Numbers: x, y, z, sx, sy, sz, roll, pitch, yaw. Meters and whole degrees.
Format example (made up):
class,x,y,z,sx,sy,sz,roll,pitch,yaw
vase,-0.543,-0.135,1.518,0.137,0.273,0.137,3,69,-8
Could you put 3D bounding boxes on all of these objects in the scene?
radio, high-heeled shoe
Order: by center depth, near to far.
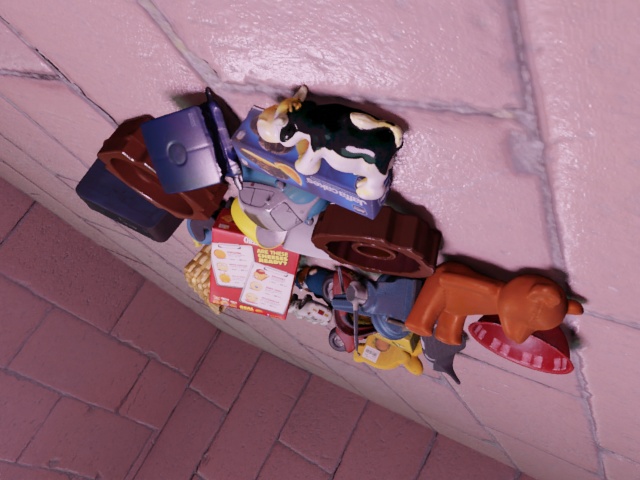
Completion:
class,x,y,z,sx,sy,sz,roll,pitch,yaw
high-heeled shoe,0.240,0.201,1.132,0.248,0.086,0.145,66,176,-33
radio,-0.392,-0.095,1.141,0.230,0.131,0.073,23,158,18

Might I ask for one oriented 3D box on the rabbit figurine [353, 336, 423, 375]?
class,x,y,z,sx,sy,sz,roll,pitch,yaw
rabbit figurine,0.179,0.251,1.287,0.163,0.122,0.173,13,171,19

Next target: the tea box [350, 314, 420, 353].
class,x,y,z,sx,sy,sz,roll,pitch,yaw
tea box,0.134,0.172,1.165,0.170,0.068,0.098,22,161,25

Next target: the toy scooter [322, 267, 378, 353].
class,x,y,z,sx,sy,sz,roll,pitch,yaw
toy scooter,0.078,0.144,1.081,0.135,0.183,0.075,1,-165,27

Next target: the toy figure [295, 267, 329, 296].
class,x,y,z,sx,sy,sz,roll,pitch,yaw
toy figure,-0.015,0.092,1.193,0.058,0.064,0.155,-4,-174,-30

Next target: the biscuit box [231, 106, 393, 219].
class,x,y,z,sx,sy,sz,roll,pitch,yaw
biscuit box,-0.010,-0.097,0.675,0.203,0.059,0.062,24,161,16

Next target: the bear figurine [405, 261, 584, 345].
class,x,y,z,sx,sy,sz,roll,pitch,yaw
bear figurine,0.236,0.099,0.731,0.196,0.132,0.120,18,176,45

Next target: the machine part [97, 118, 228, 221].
class,x,y,z,sx,sy,sz,roll,pitch,yaw
machine part,-0.280,-0.125,0.970,0.201,0.087,0.201,40,159,-34

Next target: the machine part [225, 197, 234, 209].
class,x,y,z,sx,sy,sz,roll,pitch,yaw
machine part,-0.158,-0.039,1.092,0.084,0.039,0.138,30,164,16

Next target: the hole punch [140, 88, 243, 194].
class,x,y,z,sx,sy,sz,roll,pitch,yaw
hole punch,-0.176,-0.125,0.737,0.116,0.092,0.142,5,114,55

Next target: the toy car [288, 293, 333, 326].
class,x,y,z,sx,sy,sz,roll,pitch,yaw
toy car,-0.026,0.162,1.241,0.073,0.056,0.202,27,167,-14

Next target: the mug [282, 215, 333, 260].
class,x,y,z,sx,sy,sz,roll,pitch,yaw
mug,-0.002,-0.003,0.888,0.107,0.081,0.109,21,159,-4

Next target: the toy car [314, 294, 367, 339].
class,x,y,z,sx,sy,sz,roll,pitch,yaw
toy car,0.060,0.169,1.291,0.089,0.053,0.202,18,156,46

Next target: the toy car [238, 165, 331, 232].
class,x,y,z,sx,sy,sz,roll,pitch,yaw
toy car,-0.065,-0.067,0.775,0.162,0.103,0.109,14,156,34

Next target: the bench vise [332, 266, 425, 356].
class,x,y,z,sx,sy,sz,roll,pitch,yaw
bench vise,0.096,0.108,0.905,0.223,0.128,0.241,0,177,-38

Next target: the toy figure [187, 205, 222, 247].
class,x,y,z,sx,sy,sz,roll,pitch,yaw
toy figure,-0.233,-0.035,1.110,0.082,0.089,0.180,-8,179,-5

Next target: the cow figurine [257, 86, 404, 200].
class,x,y,z,sx,sy,sz,roll,pitch,yaw
cow figurine,0.006,-0.117,0.587,0.167,0.068,0.098,24,156,6

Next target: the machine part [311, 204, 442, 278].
class,x,y,z,sx,sy,sz,roll,pitch,yaw
machine part,0.078,0.001,0.748,0.179,0.056,0.179,13,165,4
